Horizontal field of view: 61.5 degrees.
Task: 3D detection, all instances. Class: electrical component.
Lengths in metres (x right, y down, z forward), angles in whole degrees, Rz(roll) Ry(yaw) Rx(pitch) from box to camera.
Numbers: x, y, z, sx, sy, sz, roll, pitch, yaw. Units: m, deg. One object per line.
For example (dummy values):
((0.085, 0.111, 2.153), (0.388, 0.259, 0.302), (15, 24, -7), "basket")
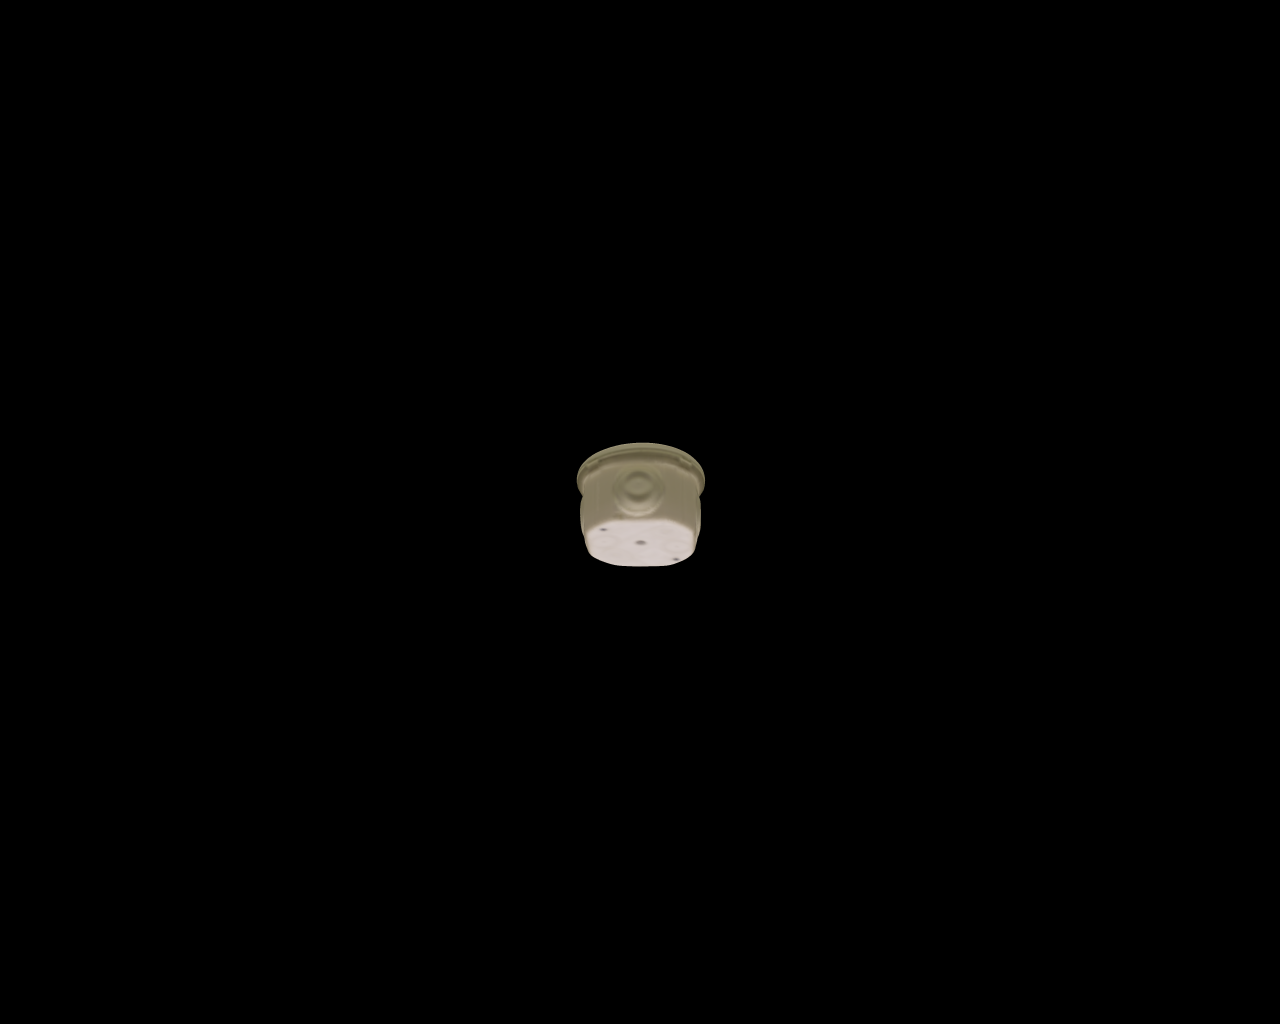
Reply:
((0.001, -0.003, 0.650), (0.080, 0.051, 0.080), (0, -28, 0), "electrical component")
